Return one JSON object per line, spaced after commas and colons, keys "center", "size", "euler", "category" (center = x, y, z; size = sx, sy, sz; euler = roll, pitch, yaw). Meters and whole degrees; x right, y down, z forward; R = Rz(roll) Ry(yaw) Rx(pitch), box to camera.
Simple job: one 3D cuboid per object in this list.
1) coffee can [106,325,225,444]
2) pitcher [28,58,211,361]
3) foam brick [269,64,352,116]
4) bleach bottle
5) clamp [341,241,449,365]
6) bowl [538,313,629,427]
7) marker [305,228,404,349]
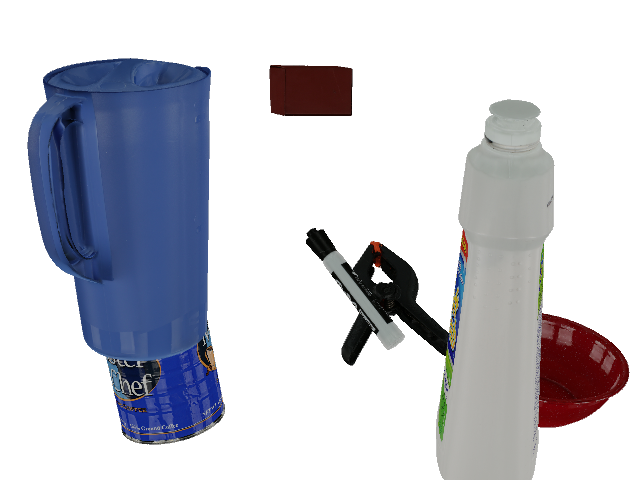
{"center": [-0.153, 0.107, 1.015], "size": [0.103, 0.140, 0.103], "euler": [-8, 18, 2], "category": "coffee can"}
{"center": [-0.159, -0.024, 0.886], "size": [0.149, 0.243, 0.145], "euler": [-6, 21, -14], "category": "pitcher"}
{"center": [-0.010, -0.159, 1.132], "size": [0.078, 0.051, 0.053], "euler": [-2, 12, -19], "category": "foam brick"}
{"center": [0.110, 0.032, 0.659], "size": [0.068, 0.251, 0.102], "euler": [3, 30, 7], "category": "bleach bottle"}
{"center": [0.084, 0.070, 1.190], "size": [0.120, 0.171, 0.039], "euler": [5, -43, -3], "category": "clamp"}
{"center": [0.208, 0.130, 1.021], "size": [0.162, 0.055, 0.162], "euler": [4, 26, -2], "category": "bowl"}
{"center": [0.027, 0.038, 0.885], "size": [0.020, 0.121, 0.020], "euler": [-33, -17, -12], "category": "marker"}
